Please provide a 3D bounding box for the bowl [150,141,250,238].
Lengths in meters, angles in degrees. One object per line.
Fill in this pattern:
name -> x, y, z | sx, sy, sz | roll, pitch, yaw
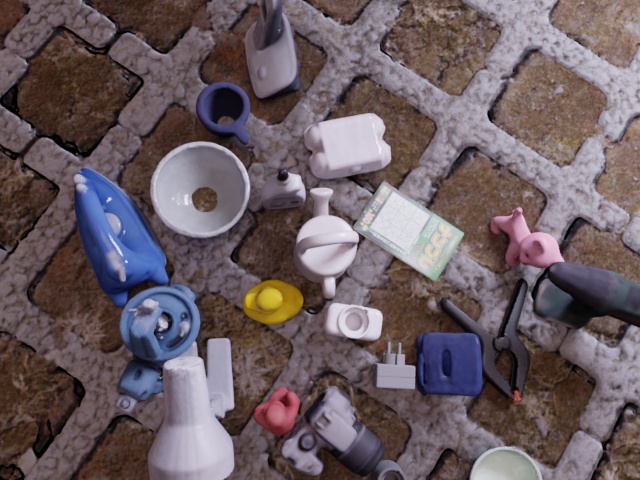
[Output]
bowl -> -0.203, -0.080, 0.992 | 0.167, 0.074, 0.167 | 1, 80, -5

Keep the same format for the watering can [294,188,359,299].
watering can -> 0.006, 0.004, 0.934 | 0.101, 0.194, 0.173 | -27, 83, -9

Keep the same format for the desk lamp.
desk lamp -> -0.191, 0.253, 0.863 | 0.118, 0.213, 0.203 | -5, 80, -5

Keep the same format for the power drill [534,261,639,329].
power drill -> 0.445, 0.098, 0.948 | 0.229, 0.208, 0.076 | 18, 79, -1

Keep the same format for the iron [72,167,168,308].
iron -> -0.353, -0.026, 0.935 | 0.119, 0.141, 0.258 | -28, 83, -9

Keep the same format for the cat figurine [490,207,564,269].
cat figurine -> 0.368, 0.001, 1.004 | 0.067, 0.117, 0.128 | -25, 83, -8

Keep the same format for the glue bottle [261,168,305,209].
glue bottle -> -0.061, -0.089, 0.955 | 0.078, 0.173, 0.037 | -5, 80, -5

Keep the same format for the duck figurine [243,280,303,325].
duck figurine -> -0.080, 0.103, 0.964 | 0.104, 0.086, 0.077 | -3, 80, -5

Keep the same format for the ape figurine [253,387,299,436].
ape figurine -> -0.070, 0.282, 0.930 | 0.078, 0.092, 0.076 | -6, 80, -6

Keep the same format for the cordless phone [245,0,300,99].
cordless phone -> -0.082, -0.342, 0.992 | 0.094, 0.185, 0.147 | -13, 81, -7

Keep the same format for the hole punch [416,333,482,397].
hole punch -> 0.216, 0.211, 0.968 | 0.101, 0.091, 0.109 | 1, 80, -4

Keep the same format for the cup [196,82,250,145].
cup -> -0.159, -0.207, 1.008 | 0.092, 0.095, 0.118 | -35, 84, -10

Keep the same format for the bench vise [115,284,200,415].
bench vise -> -0.250, 0.163, 0.871 | 0.121, 0.219, 0.207 | 4, 80, -4

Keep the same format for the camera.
camera -> 0.027, 0.331, 0.926 | 0.137, 0.100, 0.143 | 40, 79, 3

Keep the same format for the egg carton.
egg carton -> 0.050, -0.167, 1.031 | 0.150, 0.069, 0.107 | -13, 81, -7
